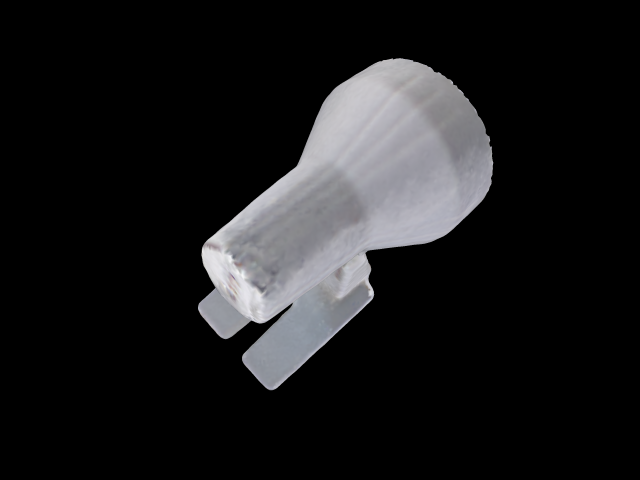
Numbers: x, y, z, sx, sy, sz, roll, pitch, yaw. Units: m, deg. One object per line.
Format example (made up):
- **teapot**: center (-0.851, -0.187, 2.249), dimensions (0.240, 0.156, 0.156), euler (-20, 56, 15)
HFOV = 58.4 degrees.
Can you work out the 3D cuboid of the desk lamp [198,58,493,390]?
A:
- **desk lamp**: center (0.004, 0.001, 0.400), dimensions (0.203, 0.213, 0.118), euler (-43, 78, -11)
